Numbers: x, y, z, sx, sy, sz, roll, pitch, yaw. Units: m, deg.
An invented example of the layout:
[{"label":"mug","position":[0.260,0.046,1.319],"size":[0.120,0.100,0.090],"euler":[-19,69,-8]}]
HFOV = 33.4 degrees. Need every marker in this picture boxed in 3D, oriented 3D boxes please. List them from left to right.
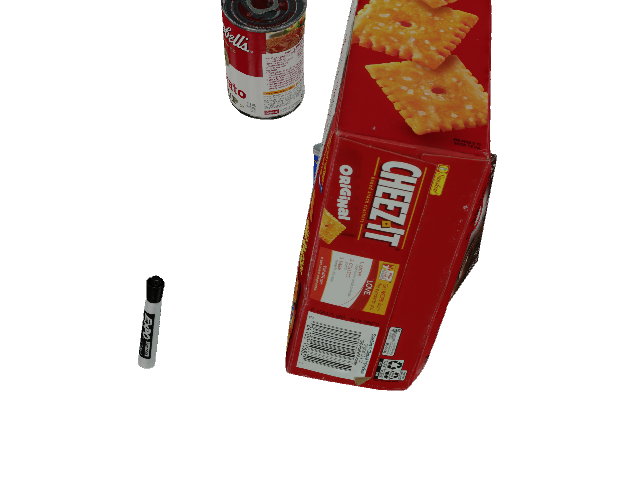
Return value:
[{"label":"marker","position":[-0.179,0.086,1.131],"size":[0.020,0.121,0.020],"euler":[8,36,-6]}]

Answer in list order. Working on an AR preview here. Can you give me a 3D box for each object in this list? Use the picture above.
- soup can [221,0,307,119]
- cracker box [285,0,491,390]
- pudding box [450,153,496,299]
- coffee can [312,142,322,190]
[{"label":"soup can","position":[-0.045,-0.158,0.877],"size":[0.068,0.068,0.102],"euler":[0,-37,-1]},{"label":"cracker box","position":[0.039,-0.057,0.540],"size":[0.072,0.213,0.164],"euler":[11,-44,0]},{"label":"pudding box","position":[0.083,-0.004,0.734],"size":[0.039,0.090,0.113],"euler":[17,33,17]},{"label":"coffee can","position":[0.041,-0.024,1.070],"size":[0.103,0.140,0.103],"euler":[2,13,-1]}]
